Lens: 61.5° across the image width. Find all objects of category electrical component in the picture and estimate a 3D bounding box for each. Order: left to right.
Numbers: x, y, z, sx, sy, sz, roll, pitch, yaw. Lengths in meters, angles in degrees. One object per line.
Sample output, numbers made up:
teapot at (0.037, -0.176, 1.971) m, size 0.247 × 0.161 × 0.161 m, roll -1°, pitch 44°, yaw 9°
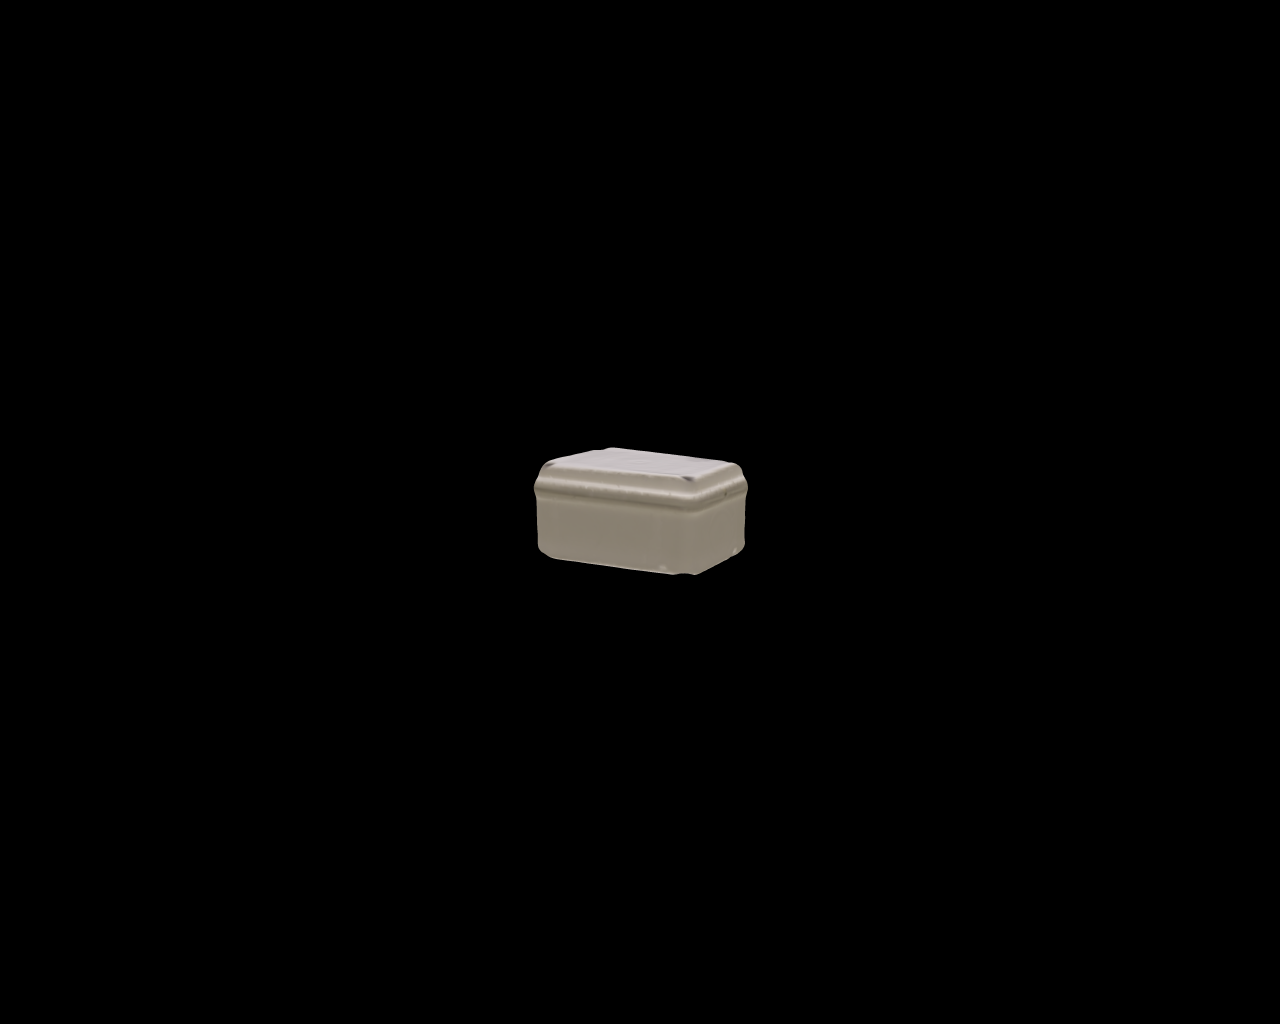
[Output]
electrical component at (0.001, -0.003, 0.650) m, size 0.113 × 0.057 × 0.078 m, roll 8°, pitch 15°, yaw 30°
